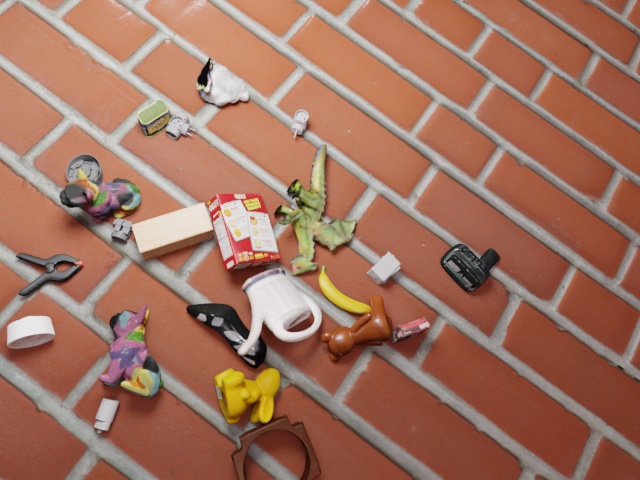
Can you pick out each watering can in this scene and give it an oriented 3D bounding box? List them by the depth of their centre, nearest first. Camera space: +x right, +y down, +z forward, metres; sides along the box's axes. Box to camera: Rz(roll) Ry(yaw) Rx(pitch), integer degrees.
[{"bbox_3d":[-0.133,0.186,1.391,0.349,0.102,0.227,-7,52,-53],"label":"watering can"}]

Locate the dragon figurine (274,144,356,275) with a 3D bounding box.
[{"bbox_3d":[0.005,-0.080,1.589,0.241,0.121,0.416,36,70,-16],"label":"dragon figurine"}]

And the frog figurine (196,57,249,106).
[{"bbox_3d":[-0.312,-0.498,1.670,0.159,0.121,0.140,14,56,-44],"label":"frog figurine"}]
